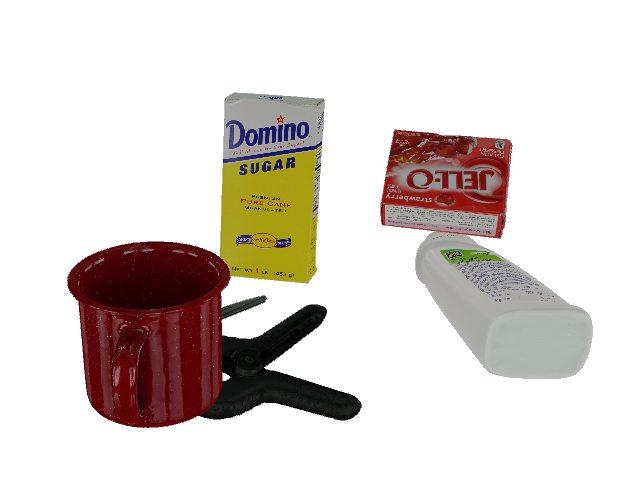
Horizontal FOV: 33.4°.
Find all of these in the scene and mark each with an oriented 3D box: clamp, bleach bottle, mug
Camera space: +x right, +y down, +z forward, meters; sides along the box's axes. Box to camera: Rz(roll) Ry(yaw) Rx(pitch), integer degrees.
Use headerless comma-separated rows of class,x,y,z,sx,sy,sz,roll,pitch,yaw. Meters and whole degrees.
clamp,-0.057,0.103,0.900,0.171,0.039,0.120,1,38,-10
bleach bottle,0.158,0.046,1.020,0.102,0.068,0.251,2,20,-14
mug,-0.099,0.061,0.619,0.093,0.081,0.117,2,24,1

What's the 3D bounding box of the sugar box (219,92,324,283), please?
sugar box,-0.048,-0.051,1.034,0.093,0.176,0.048,5,17,9

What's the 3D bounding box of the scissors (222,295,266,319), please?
scissors,-0.130,0.098,1.136,0.201,0.016,0.096,-9,31,-26

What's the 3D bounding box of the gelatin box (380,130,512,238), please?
gelatin box,0.092,-0.043,0.776,0.089,0.073,0.030,6,-37,8
